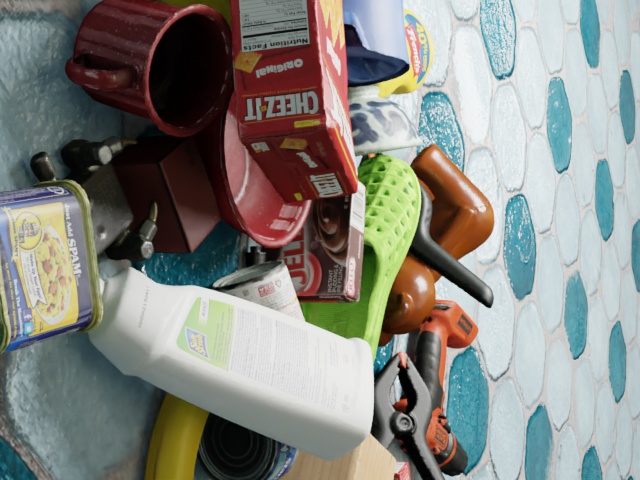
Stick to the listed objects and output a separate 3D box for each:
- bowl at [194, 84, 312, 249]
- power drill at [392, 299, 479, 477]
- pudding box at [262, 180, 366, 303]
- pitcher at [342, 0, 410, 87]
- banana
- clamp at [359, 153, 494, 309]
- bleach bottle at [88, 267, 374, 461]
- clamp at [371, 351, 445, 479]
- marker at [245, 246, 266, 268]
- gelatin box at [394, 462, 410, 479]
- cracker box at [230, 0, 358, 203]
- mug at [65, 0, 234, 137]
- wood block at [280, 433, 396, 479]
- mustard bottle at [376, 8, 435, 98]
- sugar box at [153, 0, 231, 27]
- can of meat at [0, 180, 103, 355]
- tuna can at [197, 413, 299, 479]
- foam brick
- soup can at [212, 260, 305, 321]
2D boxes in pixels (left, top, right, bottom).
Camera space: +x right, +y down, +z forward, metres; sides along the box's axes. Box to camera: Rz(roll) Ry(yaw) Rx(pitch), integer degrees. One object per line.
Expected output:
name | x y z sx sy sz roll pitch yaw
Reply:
bowl | -0.063 -0.072 0.913 0.161 0.055 0.162 7 82 -62
power drill | 0.146 0.179 1.287 0.184 0.057 0.187 46 49 -51
pudding box | -0.006 0.001 0.979 0.039 0.090 0.113 33 59 -59
pitcher | 0.011 -0.267 1.007 0.144 0.149 0.243 4 81 -47
banana | -0.105 0.178 0.830 0.069 0.037 0.198 7 81 -47
clamp | 0.068 0.005 1.110 0.036 0.164 0.210 57 12 -66
bleach bottle | -0.074 0.079 0.796 0.250 0.068 0.102 28 41 -27
clamp | 0.094 0.210 1.158 0.120 0.039 0.171 20 65 -20
marker | -0.057 0.066 0.955 0.020 0.020 0.121 2 87 -62
gelatin box | 0.048 0.259 1.066 0.030 0.089 0.073 -33 117 -61
cracker box | -0.018 -0.154 0.818 0.164 0.072 0.214 54 30 -73
mug | -0.127 -0.125 0.753 0.117 0.082 0.093 -28 129 -47
wood block | -0.003 0.281 0.970 0.090 0.090 0.206 51 45 -50
mustard bottle | 0.083 -0.210 1.193 0.191 0.058 0.096 -23 107 -61
sugar box | -0.099 -0.212 0.866 0.176 0.048 0.093 13 77 -60
can of meat | -0.189 0.017 0.671 0.083 0.058 0.102 -17 102 -59
tuna can | -0.061 0.160 0.870 0.033 0.086 0.086 0 88 -61
foam brick | -0.118 -0.035 0.813 0.053 0.051 0.078 -52 133 -51
soup can | -0.046 0.076 0.909 0.068 0.069 0.102 -32 106 -58
